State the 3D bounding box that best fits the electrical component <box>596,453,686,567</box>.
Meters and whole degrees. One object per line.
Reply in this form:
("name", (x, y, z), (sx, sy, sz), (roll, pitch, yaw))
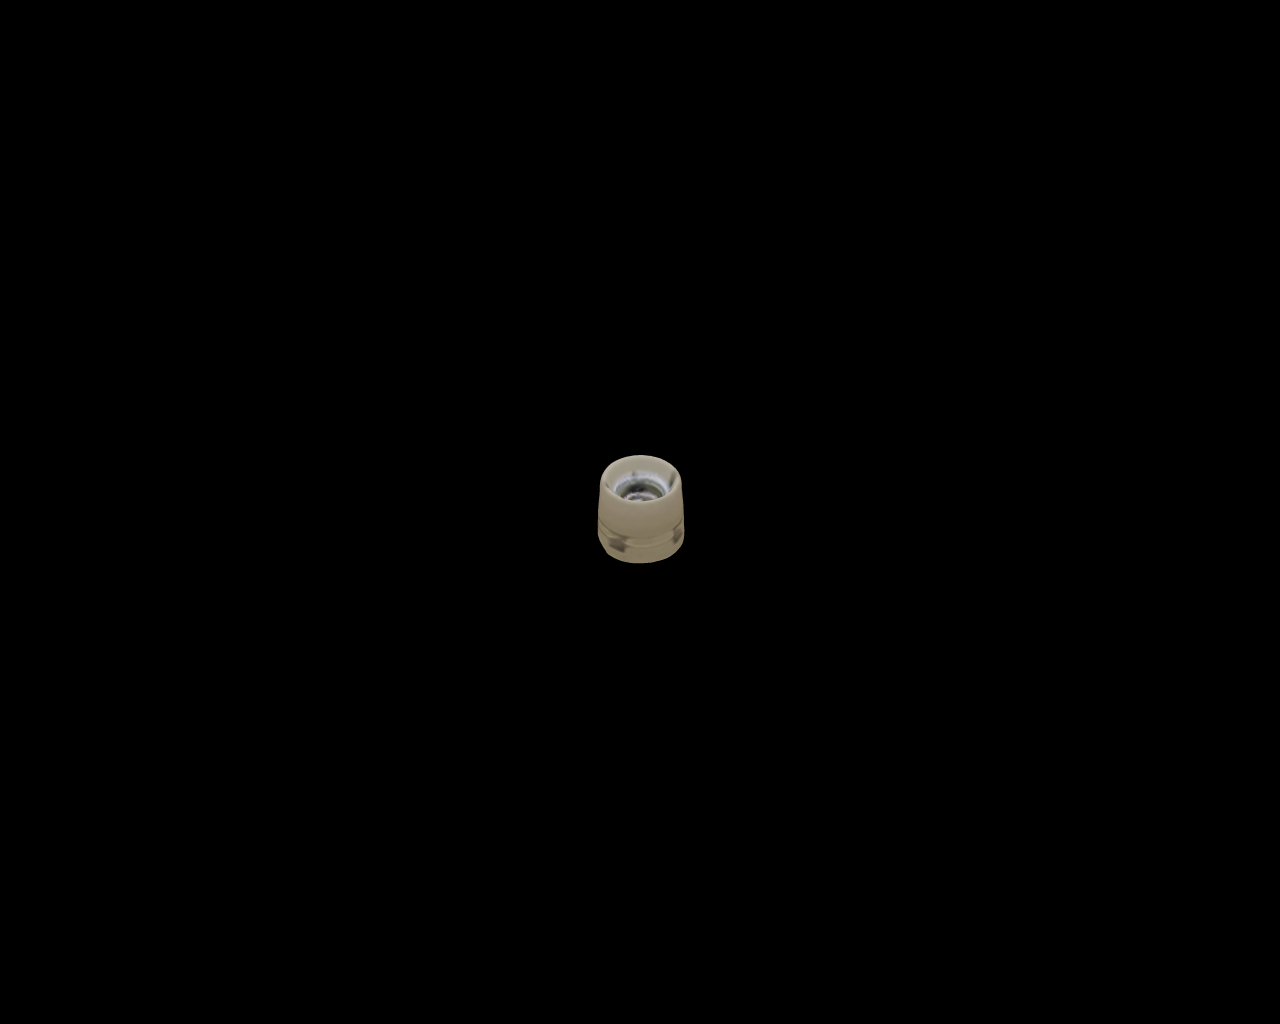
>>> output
("electrical component", (0.001, -0.003, 0.650), (0.055, 0.047, 0.055), (0, 39, 0))
